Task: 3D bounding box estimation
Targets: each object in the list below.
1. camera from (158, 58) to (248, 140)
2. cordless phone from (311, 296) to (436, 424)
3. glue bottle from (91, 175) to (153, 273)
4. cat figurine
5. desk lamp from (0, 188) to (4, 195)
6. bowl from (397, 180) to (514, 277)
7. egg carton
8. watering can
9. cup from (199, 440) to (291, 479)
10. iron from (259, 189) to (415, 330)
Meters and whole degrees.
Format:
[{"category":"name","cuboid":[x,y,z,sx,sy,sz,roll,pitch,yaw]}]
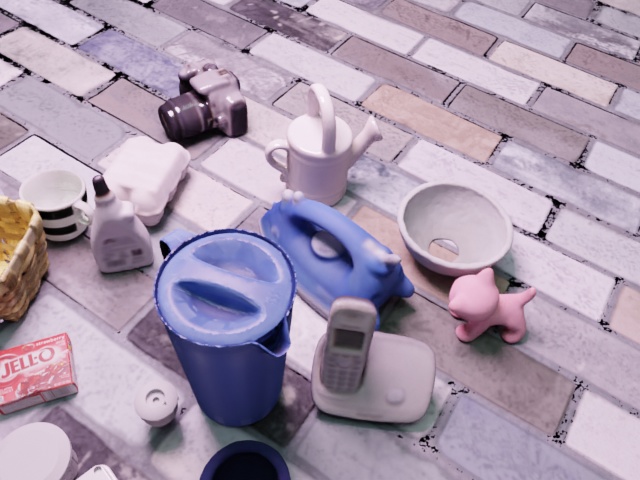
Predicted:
[{"category":"camera","cuboid":[-0.209,-0.239,0.973,0.137,0.101,0.143,-29,60,-24]},{"category":"cordless phone","cuboid":[0.066,0.133,0.656,0.147,0.185,0.094,5,52,-1]},{"category":"glue bottle","cuboid":[-0.270,-0.023,0.753,0.078,0.173,0.037,-10,54,-12]},{"category":"cat figurine","cuboid":[0.221,0.082,0.753,0.128,0.118,0.067,-1,52,-6]},{"category":"desk lamp","cuboid":[-0.536,-0.140,0.794,0.118,0.213,0.202,-31,61,-26]},{"category":"bowl","cuboid":[0.192,-0.005,0.846,0.167,0.075,0.167,3,52,-3]},{"category":"egg carton","cuboid":[-0.267,-0.094,0.875,0.107,0.069,0.150,12,52,5]},{"category":"watering can","cuboid":[0.006,-0.150,0.865,0.173,0.194,0.100,-28,59,-24]},{"category":"cup","cuboid":[-0.087,0.274,0.590,0.118,0.095,0.091,-27,59,-24]},{"category":"iron","cuboid":[0.007,0.003,0.780,0.257,0.141,0.119,36,58,21]}]
